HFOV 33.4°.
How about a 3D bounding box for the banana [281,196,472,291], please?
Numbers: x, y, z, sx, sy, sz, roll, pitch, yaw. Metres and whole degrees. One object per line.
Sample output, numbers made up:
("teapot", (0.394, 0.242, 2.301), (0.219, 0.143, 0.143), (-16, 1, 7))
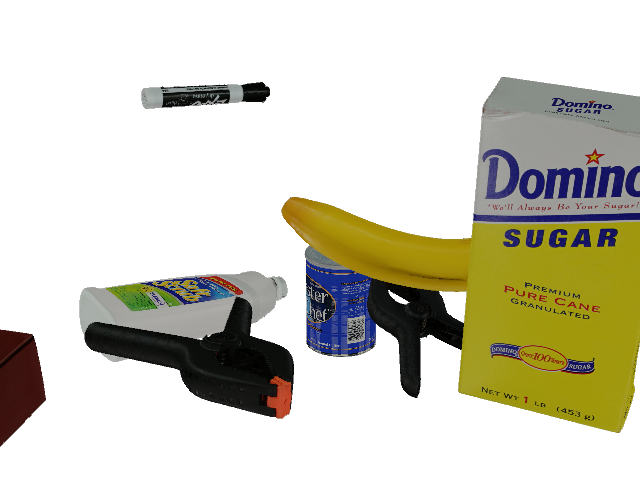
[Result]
("banana", (0.070, 0.005, 0.764), (0.197, 0.069, 0.037), (3, -45, -17))

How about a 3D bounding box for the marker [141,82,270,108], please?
("marker", (-0.104, -0.134, 0.981), (0.121, 0.020, 0.020), (-7, 3, -24))

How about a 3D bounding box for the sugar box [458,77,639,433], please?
("sugar box", (0.124, 0.010, 0.548), (0.093, 0.176, 0.048), (11, 35, 19))

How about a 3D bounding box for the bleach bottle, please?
("bleach bottle", (-0.155, 0.077, 1.291), (0.250, 0.068, 0.103), (-12, 31, -34))

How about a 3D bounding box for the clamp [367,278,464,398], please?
("clamp", (0.109, 0.082, 1.065), (0.120, 0.039, 0.171), (-3, 43, -24))

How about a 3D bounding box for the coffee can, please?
("coffee can", (0.030, 0.080, 1.519), (0.103, 0.140, 0.103), (-1, 21, 0))

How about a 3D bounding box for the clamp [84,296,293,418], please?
("clamp", (-0.080, 0.095, 0.910), (0.164, 0.036, 0.210), (-13, 22, -40))

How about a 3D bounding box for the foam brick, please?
("foam brick", (-0.221, 0.098, 0.680), (0.053, 0.051, 0.078), (6, 29, 22))
